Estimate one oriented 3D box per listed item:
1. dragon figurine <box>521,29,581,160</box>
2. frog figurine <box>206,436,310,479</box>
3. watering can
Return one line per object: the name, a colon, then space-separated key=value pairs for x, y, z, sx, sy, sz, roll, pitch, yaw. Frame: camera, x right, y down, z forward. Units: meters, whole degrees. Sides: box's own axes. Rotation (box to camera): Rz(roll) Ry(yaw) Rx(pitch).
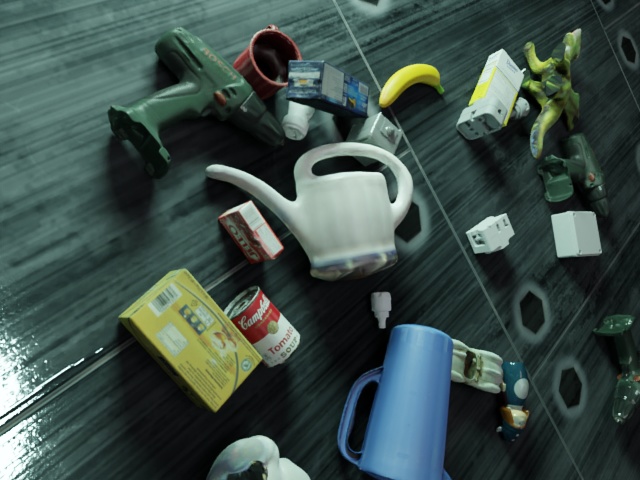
dragon figurine: x=0.607 y=-0.358 z=1.299 sx=0.241 sy=0.122 sz=0.414 roll=20 pitch=77 yaw=-38
frog figurine: x=-0.080 y=0.338 z=0.702 sx=0.158 sy=0.122 sz=0.139 roll=27 pitch=52 yaw=-66
watering can: x=0.003 y=-0.042 z=0.826 sx=0.349 sy=0.103 sz=0.225 roll=-8 pitch=86 yaw=-21
